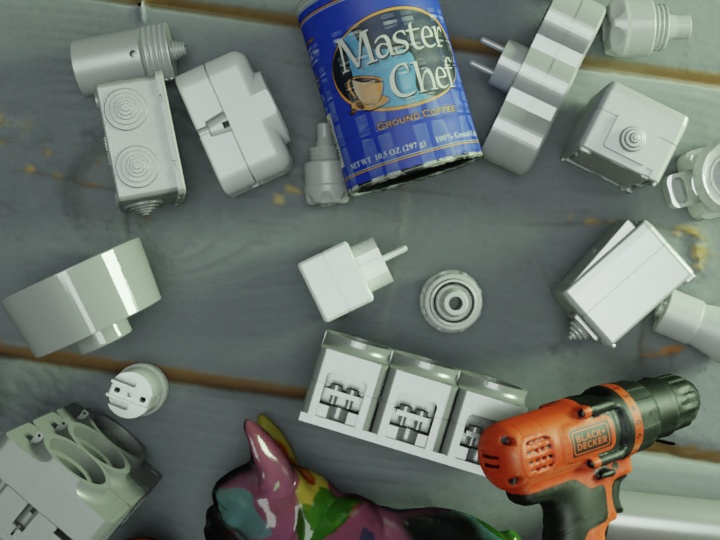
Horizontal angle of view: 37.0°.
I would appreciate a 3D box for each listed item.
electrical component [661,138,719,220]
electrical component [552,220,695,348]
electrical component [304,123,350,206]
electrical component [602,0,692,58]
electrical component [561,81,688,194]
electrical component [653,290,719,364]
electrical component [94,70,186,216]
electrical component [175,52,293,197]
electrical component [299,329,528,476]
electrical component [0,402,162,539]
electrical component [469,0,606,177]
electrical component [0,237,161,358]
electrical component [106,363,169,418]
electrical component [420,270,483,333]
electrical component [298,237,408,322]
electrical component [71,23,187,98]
[{"bbox_3d":[0.269,-0.067,0.790,0.078,0.057,0.058,-15,90,1],"label":"electrical component"},{"bbox_3d":[0.184,0.011,0.789,0.096,0.062,0.061,-42,89,1],"label":"electrical component"},{"bbox_3d":[-0.025,-0.080,0.809,0.035,0.035,0.061,-3,88,1],"label":"electrical component"},{"bbox_3d":[0.213,-0.180,0.798,0.062,0.043,0.043,-1,90,0],"label":"electrical component"},{"bbox_3d":[0.191,-0.098,0.772,0.062,0.096,0.061,26,90,1],"label":"electrical component"},{"bbox_3d":[0.252,0.041,0.799,0.065,0.044,0.044,23,90,6],"label":"electrical component"},{"bbox_3d":[-0.160,-0.090,0.781,0.048,0.100,0.099,-11,89,-11],"label":"electrical component"},{"bbox_3d":[-0.089,-0.110,0.800,0.059,0.054,0.095,-24,89,1],"label":"electrical component"},{"bbox_3d":[0.039,0.095,0.779,0.150,0.089,0.061,17,90,1],"label":"electrical component"},{"bbox_3d":[-0.202,0.148,0.754,0.089,0.150,0.061,40,92,1],"label":"electrical component"},{"bbox_3d":[0.118,-0.146,0.795,0.074,0.052,0.138,26,92,1],"label":"electrical component"},{"bbox_3d":[-0.197,0.026,0.779,0.108,0.108,0.060,-25,96,1],"label":"electrical component"},{"bbox_3d":[-0.168,0.091,0.806,0.040,0.046,0.040,0,90,1],"label":"electrical component"},{"bbox_3d":[0.069,0.024,0.792,0.048,0.062,0.048,0,90,1],"label":"electrical component"},{"bbox_3d":[0.000,0.000,0.793,0.077,0.066,0.047,-26,90,1],"label":"electrical component"},{"bbox_3d":[-0.171,-0.158,0.808,0.081,0.043,0.043,-11,90,2],"label":"electrical component"}]
